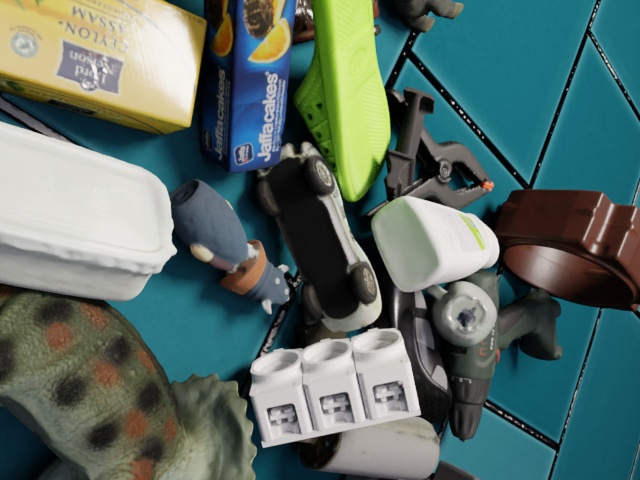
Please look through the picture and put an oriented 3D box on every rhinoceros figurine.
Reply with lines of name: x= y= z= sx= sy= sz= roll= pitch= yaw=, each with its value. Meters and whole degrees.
rhinoceros figurine: x=0.141 y=-0.351 z=0.659 sx=0.112 sy=0.073 sz=0.190 roll=26 pitch=79 yaw=-24

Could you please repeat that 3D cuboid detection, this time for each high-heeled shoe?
high-heeled shoe: x=0.111 y=0.123 z=0.683 sx=0.248 sy=0.086 sz=0.145 roll=67 pitch=19 yaw=-44

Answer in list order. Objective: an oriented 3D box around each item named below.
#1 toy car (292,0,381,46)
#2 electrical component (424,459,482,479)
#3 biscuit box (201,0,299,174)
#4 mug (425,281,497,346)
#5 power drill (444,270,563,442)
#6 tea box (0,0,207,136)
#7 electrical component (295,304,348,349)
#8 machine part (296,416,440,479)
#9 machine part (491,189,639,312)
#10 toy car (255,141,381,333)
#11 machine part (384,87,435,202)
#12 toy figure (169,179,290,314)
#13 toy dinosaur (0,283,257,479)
toy car: x=-0.006 y=-0.239 z=0.563 sx=0.202 sy=0.053 sz=0.089 roll=-27 pitch=105 yaw=-32
electrical component: x=0.159 y=0.357 z=0.684 sx=0.058 sy=0.115 sz=0.134 roll=37 pitch=71 yaw=-38
biscuit box: x=-0.064 y=-0.162 z=0.470 sx=0.059 sy=0.063 sz=0.202 roll=-15 pitch=127 yaw=-35
mug: x=0.169 y=0.081 z=0.661 sx=0.081 sy=0.107 sz=0.109 roll=-44 pitch=79 yaw=3
power drill: x=0.259 y=0.155 z=0.777 sx=0.207 sy=0.086 sz=0.231 roll=-3 pitch=92 yaw=-29
tea box: x=-0.184 y=-0.152 z=0.421 sx=0.169 sy=0.068 sz=0.098 roll=9 pitch=87 yaw=-38
electrical component: x=0.004 y=0.110 z=0.609 sx=0.063 sy=0.021 sz=0.094 roll=-14 pitch=100 yaw=-36
machine part: x=0.059 y=0.234 z=0.624 sx=0.243 sy=0.079 sz=0.079 roll=23 pitch=79 yaw=-37
machine part: x=0.358 y=0.017 z=0.759 sx=0.200 sy=0.202 sz=0.087 roll=38 pitch=75 yaw=-33
toy car: x=-0.001 y=-0.002 z=0.547 sx=0.201 sy=0.074 sz=0.056 roll=67 pitch=23 yaw=-4
machine part: x=0.099 y=-0.107 z=0.610 sx=0.084 sy=0.039 sz=0.139 roll=57 pitch=48 yaw=-63
toy figure: x=-0.084 y=0.010 z=0.515 sx=0.064 sy=0.058 sz=0.154 roll=-47 pitch=124 yaw=-17
toy dinosaur: x=-0.191 y=0.114 z=0.409 sx=0.192 sy=0.131 sz=0.404 roll=-49 pitch=116 yaw=-39
